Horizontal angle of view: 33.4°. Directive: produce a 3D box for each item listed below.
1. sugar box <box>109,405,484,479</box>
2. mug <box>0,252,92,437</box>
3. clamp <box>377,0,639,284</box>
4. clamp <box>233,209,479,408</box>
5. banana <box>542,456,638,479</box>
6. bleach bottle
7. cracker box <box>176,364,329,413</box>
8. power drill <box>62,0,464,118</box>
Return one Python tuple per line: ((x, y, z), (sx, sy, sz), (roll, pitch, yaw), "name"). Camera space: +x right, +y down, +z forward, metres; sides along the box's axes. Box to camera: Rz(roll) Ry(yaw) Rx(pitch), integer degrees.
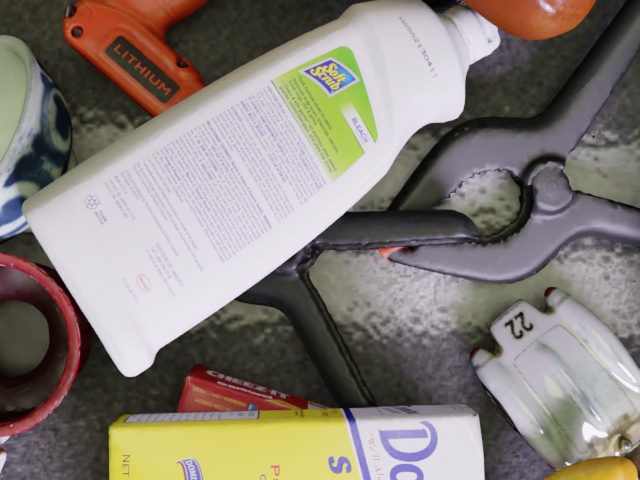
((-0.010, 0.129, 0.514), (0.176, 0.048, 0.093), (-2, 88, 0), "sugar box")
((-0.178, 0.048, 0.564), (0.117, 0.081, 0.093), (20, 89, -2), "mug")
((0.127, -0.043, 0.595), (0.210, 0.036, 0.164), (-14, 99, 0), "clamp")
((-0.004, 0.001, 0.574), (0.171, 0.039, 0.120), (38, 85, 12), "clamp")
((0.099, 0.187, 0.565), (0.037, 0.070, 0.198), (22, 100, -35), "banana")
((-0.015, -0.041, 0.533), (0.250, 0.068, 0.102), (-32, 98, -11), "bleach bottle")
((-0.025, 0.193, 0.574), (0.164, 0.072, 0.214), (18, 90, -1), "cracker box")
((-0.033, -0.139, 0.585), (0.184, 0.057, 0.187), (40, 86, -1), "power drill")
